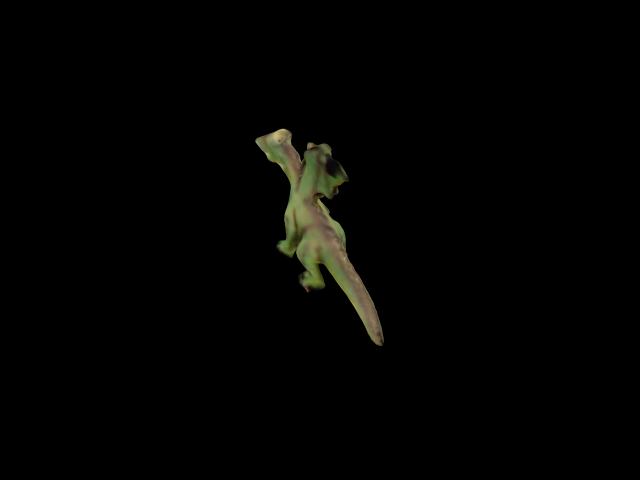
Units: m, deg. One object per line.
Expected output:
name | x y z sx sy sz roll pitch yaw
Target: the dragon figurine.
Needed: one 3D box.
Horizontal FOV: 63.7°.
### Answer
dragon figurine | 0.003 -0.043 0.850 0.123 0.237 0.417 -24 51 -21
